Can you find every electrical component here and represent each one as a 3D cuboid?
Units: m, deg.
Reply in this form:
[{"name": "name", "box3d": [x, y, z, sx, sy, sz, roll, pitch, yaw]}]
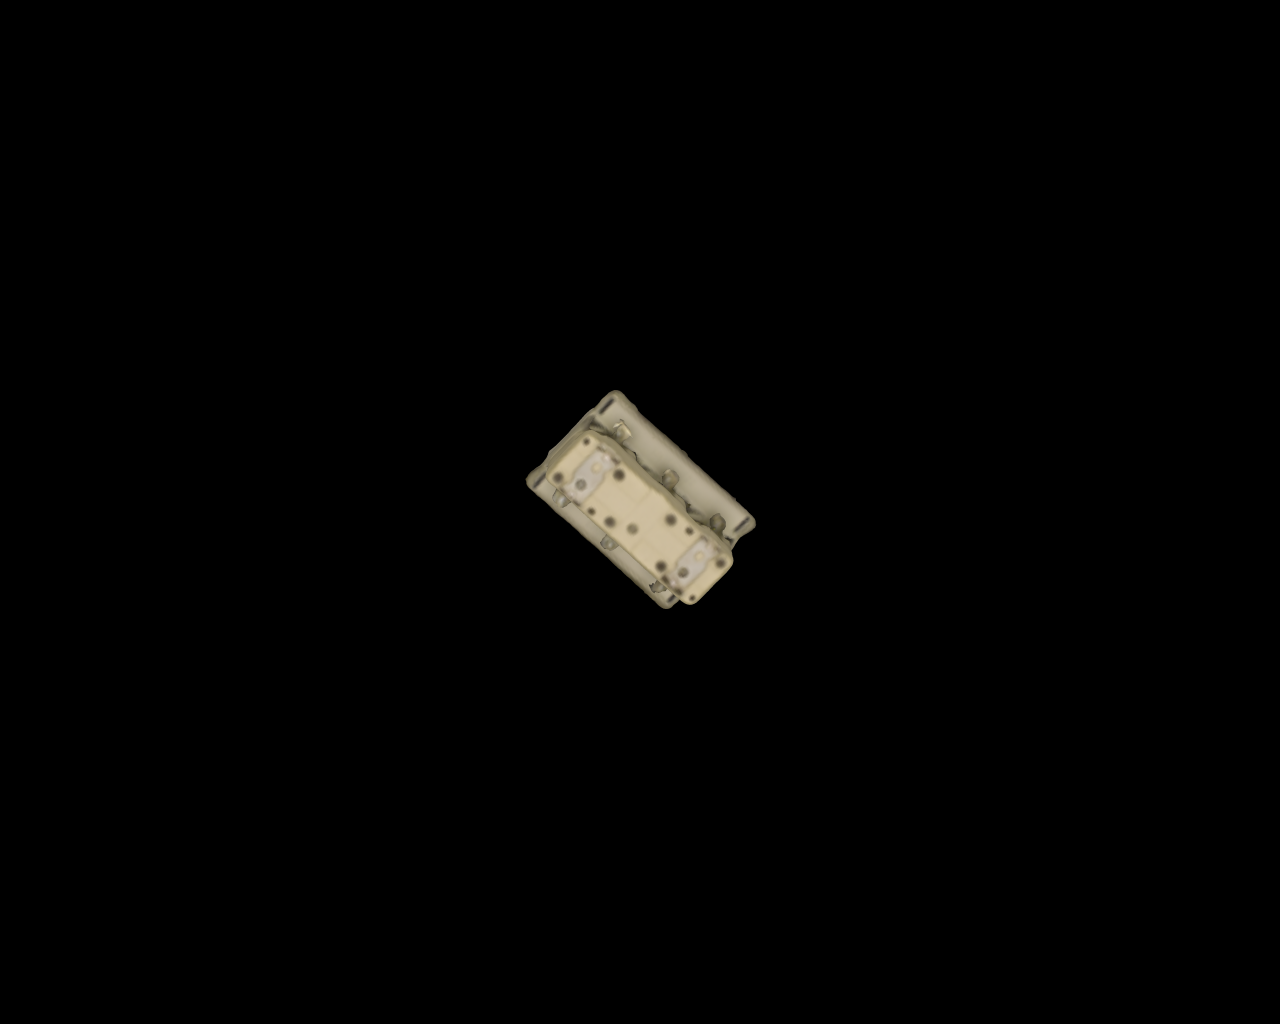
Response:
[{"name": "electrical component", "box3d": [0.001, -0.003, 0.650, 0.121, 0.078, 0.063, 43, 12, -11]}]
